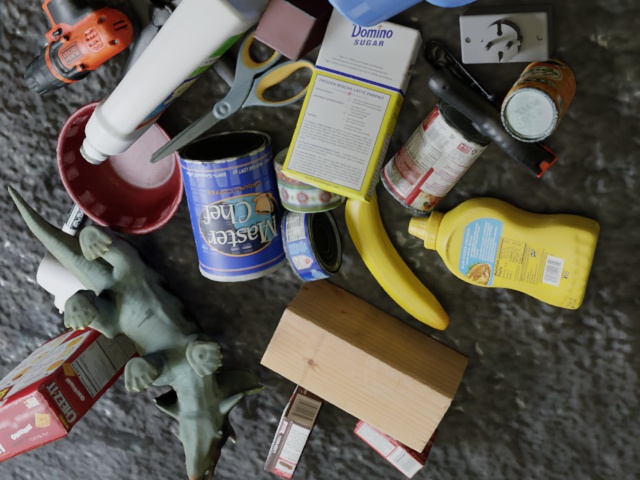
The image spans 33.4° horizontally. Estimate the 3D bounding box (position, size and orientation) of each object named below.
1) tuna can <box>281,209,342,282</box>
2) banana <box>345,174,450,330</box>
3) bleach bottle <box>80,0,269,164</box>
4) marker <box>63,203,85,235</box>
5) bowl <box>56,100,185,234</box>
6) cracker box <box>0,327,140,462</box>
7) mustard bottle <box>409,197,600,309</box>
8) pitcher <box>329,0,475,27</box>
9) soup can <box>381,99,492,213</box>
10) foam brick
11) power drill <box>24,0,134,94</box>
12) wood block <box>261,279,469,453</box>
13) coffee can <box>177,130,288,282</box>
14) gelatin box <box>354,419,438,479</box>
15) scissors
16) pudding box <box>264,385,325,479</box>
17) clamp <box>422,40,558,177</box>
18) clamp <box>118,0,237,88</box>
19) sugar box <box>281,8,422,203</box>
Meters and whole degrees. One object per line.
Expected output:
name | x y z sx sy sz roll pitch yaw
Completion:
tuna can | -0.008 0.001 1.168 0.034 0.086 0.086 -14 109 23
banana | 0.075 0.018 1.162 0.070 0.037 0.197 1 125 56
bleach bottle | -0.162 -0.170 1.100 0.068 0.102 0.251 46 118 -4
marker | -0.295 -0.031 1.300 0.020 0.020 0.121 35 121 2
bowl | -0.217 -0.090 1.221 0.162 0.055 0.162 9 117 17
cracker box | -0.322 0.177 1.296 0.164 0.213 0.072 -25 104 29
mustard bottle | 0.186 0.006 1.111 0.192 0.058 0.096 13 124 14
pitcher | 0.111 -0.284 0.955 0.243 0.149 0.145 -27 103 32
soup can | 0.118 -0.086 1.088 0.068 0.068 0.102 39 121 0
foam brick | -0.023 -0.222 1.072 0.051 0.078 0.053 31 119 5
power drill | -0.300 -0.262 1.160 0.185 0.057 0.187 -18 106 42
wood block | 0.051 0.137 1.208 0.206 0.090 0.091 29 122 6
coffee can | -0.093 -0.039 1.171 0.103 0.102 0.140 0 114 21
gelatin box | 0.089 0.223 1.244 0.089 0.073 0.030 40 120 0
scissors | -0.101 -0.159 1.124 0.202 0.016 0.096 -20 96 2
pudding box | -0.023 0.213 1.260 0.039 0.113 0.090 22 121 6
clamp | 0.162 -0.130 1.047 0.171 0.120 0.039 39 116 -24
clamp | -0.150 -0.237 1.136 0.165 0.036 0.210 7 120 15
sugar box | 0.033 -0.135 1.069 0.093 0.048 0.176 19 89 11
